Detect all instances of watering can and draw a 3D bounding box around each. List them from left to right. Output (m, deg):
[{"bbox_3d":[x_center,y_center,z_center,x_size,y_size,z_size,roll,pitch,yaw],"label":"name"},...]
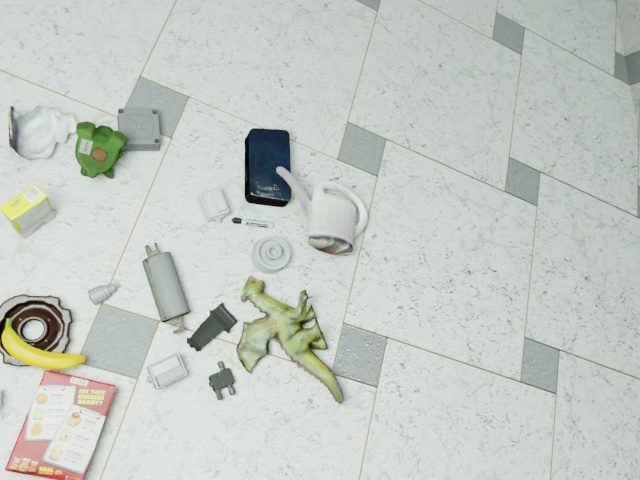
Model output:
[{"bbox_3d":[0.005,-0.077,1.527,0.345,0.103,0.228,18,67,-32],"label":"watering can"}]

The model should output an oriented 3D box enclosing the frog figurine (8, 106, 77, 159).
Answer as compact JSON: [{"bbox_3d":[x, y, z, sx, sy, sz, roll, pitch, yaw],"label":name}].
[{"bbox_3d":[-0.706,-0.275,1.323,0.160,0.124,0.135,-4,109,-32],"label":"frog figurine"}]

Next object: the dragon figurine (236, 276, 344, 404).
[{"bbox_3d":[-0.105,0.283,1.409,0.243,0.121,0.414,-18,79,-8],"label":"dragon figurine"}]
